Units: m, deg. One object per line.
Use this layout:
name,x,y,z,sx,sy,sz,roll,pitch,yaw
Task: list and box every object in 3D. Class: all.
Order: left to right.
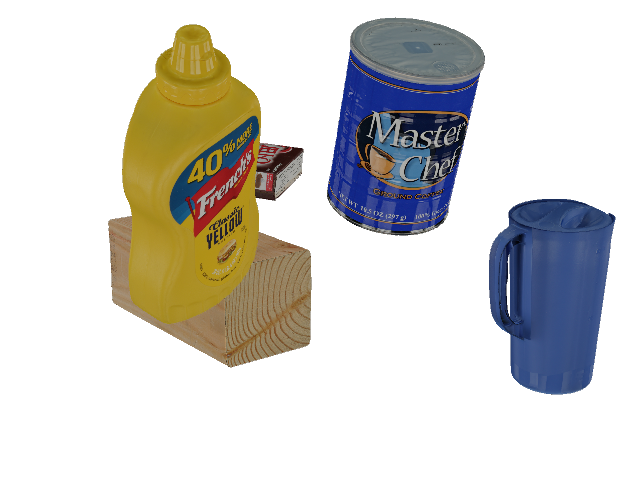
mustard bottle,-0.074,-0.043,0.629,0.058,0.192,0.096,31,51,23
wood block,-0.106,0.036,0.980,0.090,0.090,0.206,-12,20,-36
pudding box,-0.078,-0.086,1.274,0.090,0.039,0.113,8,24,13
coffee can,0.064,-0.090,0.842,0.102,0.140,0.103,6,35,-4
pitcher,0.300,0.076,1.396,0.149,0.243,0.144,4,20,15
